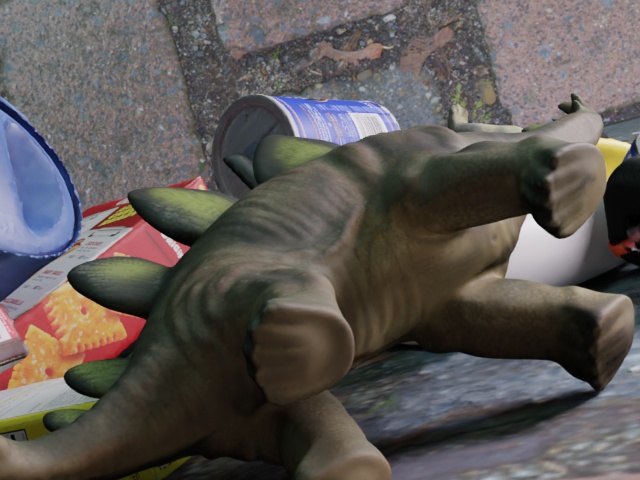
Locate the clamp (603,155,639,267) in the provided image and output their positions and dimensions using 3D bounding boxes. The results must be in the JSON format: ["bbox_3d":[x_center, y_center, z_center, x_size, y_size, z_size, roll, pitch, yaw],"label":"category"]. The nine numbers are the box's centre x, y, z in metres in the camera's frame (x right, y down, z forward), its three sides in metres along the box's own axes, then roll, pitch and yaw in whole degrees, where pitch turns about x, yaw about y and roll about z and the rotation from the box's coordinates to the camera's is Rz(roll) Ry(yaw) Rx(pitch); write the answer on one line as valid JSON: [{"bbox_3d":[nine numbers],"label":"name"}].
[{"bbox_3d":[0.192,-0.007,0.531,0.039,0.120,0.171,-33,-13,-6],"label":"clamp"}]

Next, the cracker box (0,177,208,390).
[{"bbox_3d":[-0.183,0.048,0.765,0.164,0.072,0.213,-9,26,49],"label":"cracker box"}]

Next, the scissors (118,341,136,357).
[{"bbox_3d":[-0.182,0.096,0.867,0.096,0.016,0.201,-14,5,17],"label":"scissors"}]

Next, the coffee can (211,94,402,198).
[{"bbox_3d":[-0.008,-0.072,0.923,0.103,0.103,0.140,-11,-4,43],"label":"coffee can"}]

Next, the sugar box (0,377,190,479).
[{"bbox_3d":[-0.133,0.096,0.532,0.176,0.048,0.093,-17,3,27],"label":"sugar box"}]

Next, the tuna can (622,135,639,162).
[{"bbox_3d":[0.222,-0.030,0.644,0.086,0.034,0.086,14,33,-10],"label":"tuna can"}]

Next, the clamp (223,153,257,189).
[{"bbox_3d":[-0.005,0.001,0.795,0.210,0.164,0.036,-5,-24,25],"label":"clamp"}]

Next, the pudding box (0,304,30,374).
[{"bbox_3d":[-0.231,0.082,0.588,0.114,0.039,0.090,-30,-3,18],"label":"pudding box"}]

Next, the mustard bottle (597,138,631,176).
[{"bbox_3d":[0.191,-0.037,0.844,0.096,0.058,0.192,23,-7,-15],"label":"mustard bottle"}]

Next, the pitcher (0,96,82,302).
[{"bbox_3d":[-0.270,0.016,0.659,0.243,0.145,0.149,-38,-18,22],"label":"pitcher"}]

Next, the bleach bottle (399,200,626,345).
[{"bbox_3d":[0.148,0.000,0.664,0.250,0.068,0.103,-15,3,-31],"label":"bleach bottle"}]
